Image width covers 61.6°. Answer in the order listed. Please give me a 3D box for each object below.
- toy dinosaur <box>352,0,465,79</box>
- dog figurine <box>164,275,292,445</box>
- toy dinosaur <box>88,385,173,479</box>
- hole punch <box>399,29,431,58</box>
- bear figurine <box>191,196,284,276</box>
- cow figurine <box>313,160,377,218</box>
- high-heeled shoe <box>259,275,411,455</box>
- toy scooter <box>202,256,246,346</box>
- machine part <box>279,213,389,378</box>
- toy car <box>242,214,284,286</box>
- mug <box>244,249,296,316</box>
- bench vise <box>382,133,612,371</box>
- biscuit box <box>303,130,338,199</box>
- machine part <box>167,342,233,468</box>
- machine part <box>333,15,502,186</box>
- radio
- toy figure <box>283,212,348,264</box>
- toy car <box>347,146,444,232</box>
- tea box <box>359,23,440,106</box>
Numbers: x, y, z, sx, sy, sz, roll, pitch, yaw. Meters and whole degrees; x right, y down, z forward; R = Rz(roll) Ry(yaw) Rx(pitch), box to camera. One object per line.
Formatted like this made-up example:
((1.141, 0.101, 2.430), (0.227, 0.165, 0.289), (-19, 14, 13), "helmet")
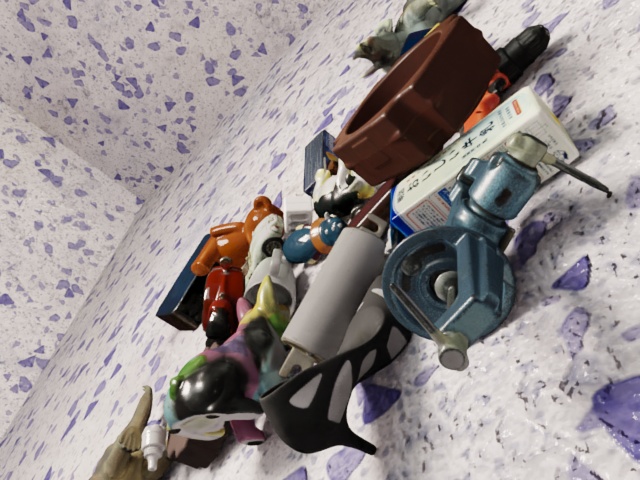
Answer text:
((0.209, -0.457, 1.085), (0.192, 0.131, 0.405), (-17, 35, 54), "toy dinosaur")
((-0.104, 0.145, 0.703), (0.108, 0.191, 0.219), (-44, 38, 35), "dog figurine")
((-0.309, 0.374, 0.837), (0.198, 0.105, 0.472), (-45, 19, 24), "toy dinosaur")
((0.181, -0.295, 0.923), (0.115, 0.092, 0.142), (-56, 26, 1), "hole punch")
((-0.140, 0.010, 1.046), (0.196, 0.120, 0.132), (-24, 39, 40), "bear figurine")
((0.047, -0.081, 0.874), (0.167, 0.068, 0.098), (-18, 54, 59), "cow figurine")
((0.017, 0.105, 0.558), (0.086, 0.145, 0.249), (-34, 30, 35), "high-heeled shoe")
((-0.155, 0.106, 0.880), (0.183, 0.075, 0.135), (105, 166, -68), "toy scooter")
((0.025, 0.072, 0.683), (0.079, 0.079, 0.243), (-6, 49, 60), "machine part")
((-0.115, 0.045, 0.966), (0.074, 0.056, 0.201), (-108, 39, -63), "toy car")
((-0.077, 0.063, 0.862), (0.107, 0.081, 0.109), (-89, 2, -64), "mug")
((0.134, 0.019, 0.471), (0.223, 0.129, 0.241), (-49, 4, 28), "bench vise")
((0.010, -0.145, 1.056), (0.063, 0.059, 0.203), (-42, 25, 25), "biscuit box")
((-0.168, 0.239, 0.792), (0.179, 0.056, 0.179), (-51, 23, 32), "machine part")
((0.121, -0.175, 0.698), (0.201, 0.087, 0.201), (-58, 15, -23), "machine part")
((-0.272, 0.092, 1.225), (0.131, 0.073, 0.229), (-11, 48, 57), "radio")
((-0.003, -0.004, 0.866), (0.154, 0.064, 0.058), (-26, 20, 48), "toy figure")
((0.108, -0.065, 0.755), (0.202, 0.053, 0.089), (-48, 11, 22), "toy car")
((0.158, -0.234, 0.838), (0.169, 0.098, 0.068), (-45, -10, 19), "tea box")
